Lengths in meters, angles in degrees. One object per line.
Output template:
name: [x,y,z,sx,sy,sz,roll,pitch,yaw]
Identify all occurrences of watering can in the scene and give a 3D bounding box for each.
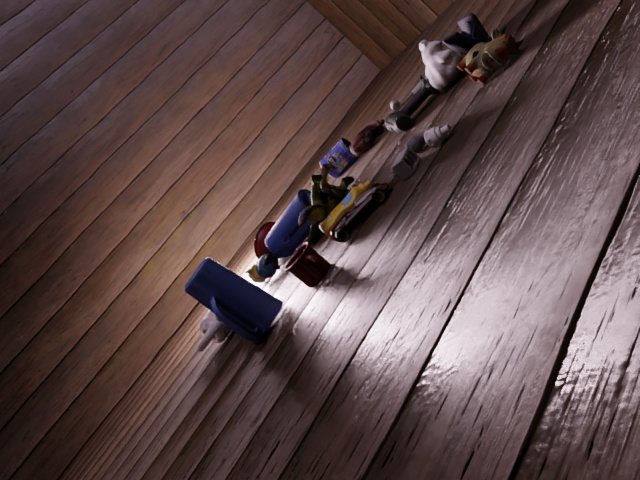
watering can: [-0.320,0.252,1.707,0.104,0.229,0.341,34,-39,-4]

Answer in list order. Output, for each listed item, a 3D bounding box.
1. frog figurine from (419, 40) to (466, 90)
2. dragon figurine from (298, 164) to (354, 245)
frog figurine: [0.363,-0.546,1.581,0.158,0.123,0.137,39,-9,-11]
dragon figurine: [0.005,-0.079,1.570,0.123,0.237,0.419,23,41,13]
